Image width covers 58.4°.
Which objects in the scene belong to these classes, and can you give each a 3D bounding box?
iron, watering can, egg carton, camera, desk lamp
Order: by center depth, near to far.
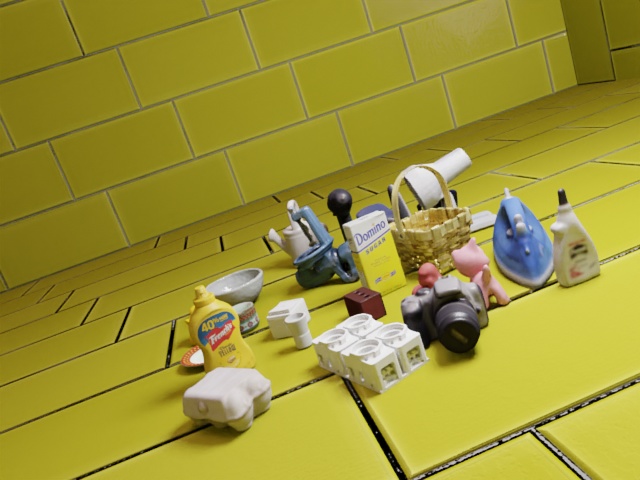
[{"bbox_3d":[0.206,0.126,0.950,0.143,0.101,0.137,-16,14,12],"label":"camera"},{"bbox_3d":[-0.157,0.265,0.955,0.149,0.069,0.107,-8,17,37],"label":"egg carton"},{"bbox_3d":[0.402,-0.014,1.148,0.118,0.141,0.258,-15,14,15],"label":"iron"},{"bbox_3d":[0.334,-0.119,1.493,0.203,0.214,0.118,-19,14,1],"label":"desk lamp"},{"bbox_3d":[-0.066,-0.021,1.680,0.173,0.194,0.100,-21,14,-7],"label":"watering can"}]

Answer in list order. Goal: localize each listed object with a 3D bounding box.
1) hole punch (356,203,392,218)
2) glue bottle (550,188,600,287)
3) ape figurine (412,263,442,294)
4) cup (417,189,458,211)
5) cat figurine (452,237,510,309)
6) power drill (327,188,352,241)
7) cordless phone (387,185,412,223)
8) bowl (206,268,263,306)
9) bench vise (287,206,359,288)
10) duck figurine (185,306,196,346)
[{"bbox_3d":[0.179,-0.059,1.725,0.109,0.091,0.100,-26,15,-26],"label":"hole punch"},{"bbox_3d":[0.440,-0.008,1.009,0.078,0.173,0.037,-21,14,-10],"label":"glue bottle"},{"bbox_3d":[0.214,0.088,1.104,0.076,0.092,0.077,-24,15,-20],"label":"ape figurine"},{"bbox_3d":[0.332,-0.078,1.587,0.118,0.095,0.091,-20,14,-4],"label":"cup"},{"bbox_3d":[0.294,0.056,1.070,0.067,0.118,0.127,-19,14,0],"label":"cat figurine"},{"bbox_3d":[0.074,-0.046,1.563,0.075,0.208,0.229,-20,14,-3],"label":"power drill"},{"bbox_3d":[0.214,-0.065,1.502,0.094,0.185,0.147,-20,14,-3],"label":"cordless phone"},{"bbox_3d":[-0.218,0.140,1.510,0.167,0.075,0.167,-18,14,5],"label":"bowl"},{"bbox_3d":[0.014,0.002,1.434,0.207,0.220,0.121,-17,14,6],"label":"bench vise"},{"bbox_3d":[-0.275,0.191,1.365,0.105,0.086,0.077,-30,18,-39],"label":"duck figurine"}]
